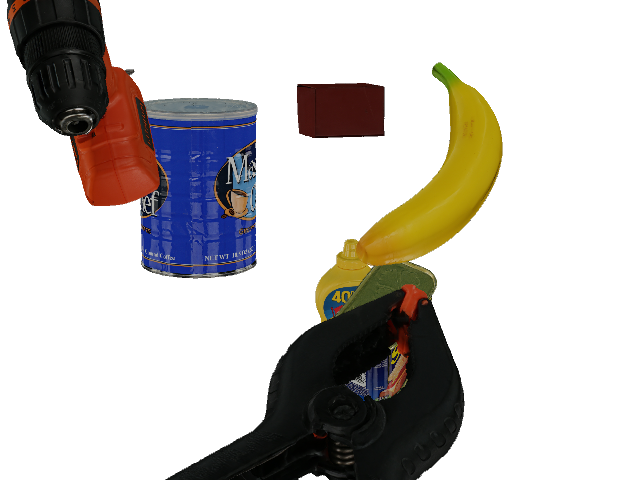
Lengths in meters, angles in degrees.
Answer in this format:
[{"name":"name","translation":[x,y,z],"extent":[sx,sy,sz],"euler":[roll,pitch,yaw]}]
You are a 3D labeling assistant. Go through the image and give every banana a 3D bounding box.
[{"name":"banana","translation":[0.084,-0.045,0.726],"extent":[0.070,0.197,0.037],"euler":[17,-41,10]}]

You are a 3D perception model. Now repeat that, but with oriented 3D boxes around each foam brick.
[{"name":"foam brick","translation":[0.021,-0.132,1.083],"extent":[0.078,0.051,0.053],"euler":[-4,13,-19]}]

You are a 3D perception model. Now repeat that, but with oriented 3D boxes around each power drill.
[{"name":"power drill","translation":[-0.148,-0.101,0.670],"extent":[0.057,0.184,0.187],"euler":[-13,-30,-5]}]

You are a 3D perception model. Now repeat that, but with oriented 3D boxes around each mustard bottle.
[{"name":"mustard bottle","translation":[0.041,0.090,1.444],"extent":[0.096,0.192,0.058],"euler":[-2,20,-6]}]

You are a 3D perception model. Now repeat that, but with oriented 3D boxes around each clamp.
[{"name":"clamp","translation":[0.015,0.084,0.410],"extent":[0.120,0.039,0.171],"euler":[28,50,20]}]

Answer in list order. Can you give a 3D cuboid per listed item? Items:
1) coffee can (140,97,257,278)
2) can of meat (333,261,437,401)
[{"name":"coffee can","translation":[-0.106,-0.048,0.926],"extent":[0.103,0.140,0.103],"euler":[1,14,0]},{"name":"can of meat","translation":[0.054,0.080,0.890],"extent":[0.057,0.084,0.102],"euler":[22,50,23]}]
